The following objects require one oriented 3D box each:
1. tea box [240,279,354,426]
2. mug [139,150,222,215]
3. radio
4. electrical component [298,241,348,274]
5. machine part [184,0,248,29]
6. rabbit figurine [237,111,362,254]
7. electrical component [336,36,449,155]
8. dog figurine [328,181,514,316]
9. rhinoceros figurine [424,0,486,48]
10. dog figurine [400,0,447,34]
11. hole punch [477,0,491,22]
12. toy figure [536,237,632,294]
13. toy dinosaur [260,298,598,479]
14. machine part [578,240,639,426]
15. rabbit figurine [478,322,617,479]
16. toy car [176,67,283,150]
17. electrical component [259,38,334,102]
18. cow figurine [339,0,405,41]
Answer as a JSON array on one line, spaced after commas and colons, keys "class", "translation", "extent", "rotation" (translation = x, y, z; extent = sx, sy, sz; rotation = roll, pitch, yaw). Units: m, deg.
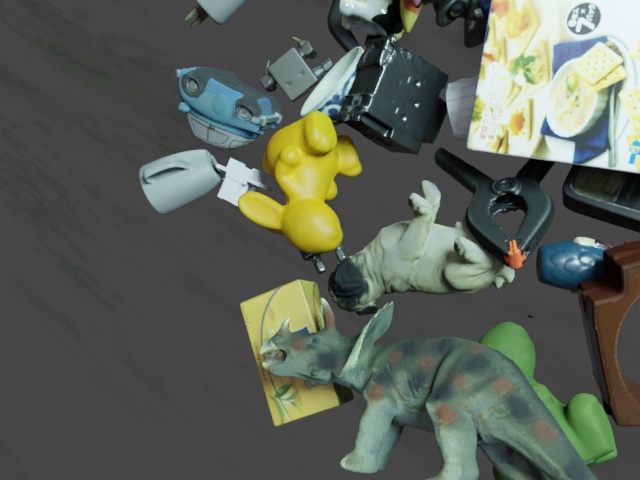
[{"class": "tea box", "translation": [-0.032, 0.148, 0.720], "extent": [0.098, 0.068, 0.169], "rotation": [-25, 73, 17]}, {"class": "mug", "translation": [-0.211, -0.099, 0.813], "extent": [0.107, 0.109, 0.081], "rotation": [-23, 70, 4]}, {"class": "radio", "translation": [0.381, -0.122, 0.597], "extent": [0.131, 0.073, 0.229], "rotation": [27, 95, 23]}, {"class": "electrical component", "translation": [-0.002, -0.002, 0.756], "extent": [0.063, 0.021, 0.094], "rotation": [-31, 71, 14]}, {"class": "machine part", "translation": [-0.121, -0.421, 0.837], "extent": [0.243, 0.079, 0.079], "rotation": [-38, 71, 12]}, {"class": "rabbit figurine", "translation": [-0.026, -0.061, 0.713], "extent": [0.162, 0.121, 0.173], "rotation": [-16, 71, 16]}, {"class": "electrical component", "translation": [0.102, -0.176, 0.688], "extent": [0.058, 0.134, 0.114], "rotation": [25, 94, 57]}, {"class": "dog figurine", "translation": [0.119, 0.047, 0.675], "extent": [0.172, 0.121, 0.190], "rotation": [44, 118, 15]}, {"class": "rhinoceros figurine", "translation": [0.192, -0.347, 0.712], "extent": [0.112, 0.073, 0.190], "rotation": [-1, 80, 11]}, {"class": "dog figurine", "translation": [0.079, -0.363, 0.637], "extent": [0.192, 0.108, 0.219], "rotation": [-4, 86, -1]}, {"class": "hole punch", "translation": [0.252, -0.270, 0.613], "extent": [0.142, 0.116, 0.092], "rotation": [11, 101, 46]}, {"class": "toy figure", "translation": [0.328, 0.029, 0.604], "extent": [0.155, 0.064, 0.058], "rotation": [2, 45, 17]}, {"class": "toy dinosaur", "translation": [0.125, 0.161, 0.553], "extent": [0.405, 0.131, 0.192], "rotation": [2, 72, 37]}, {"class": "machine part", "translation": [0.376, 0.094, 0.531], "extent": [0.202, 0.087, 0.200], "rotation": [-13, 98, 15]}, {"class": "rabbit figurine", "translation": [0.225, 0.183, 0.609], "extent": [0.159, 0.121, 0.170], "rotation": [-34, 53, 21]}, {"class": "toy car", "translation": [-0.142, -0.189, 0.806], "extent": [0.162, 0.109, 0.102], "rotation": [31, 117, 11]}, {"class": "electrical component", "translation": [-0.040, -0.253, 0.801], "extent": [0.102, 0.045, 0.078], "rotation": [-42, 98, 13]}, {"class": "cow figurine", "translation": [0.097, -0.352, 0.718], "extent": [0.098, 0.068, 0.167], "rotation": [23, 85, 8]}]
